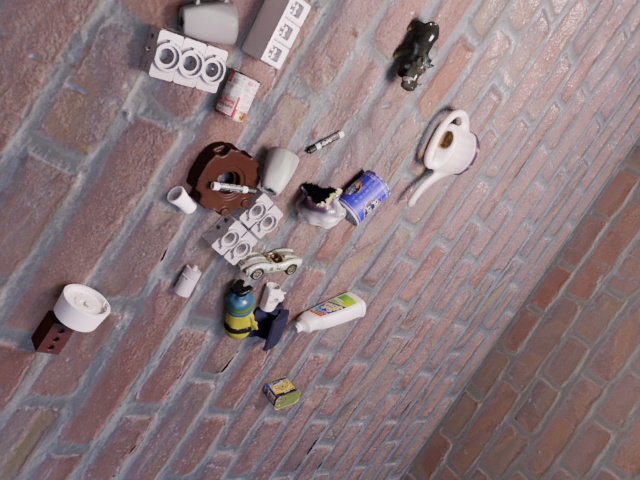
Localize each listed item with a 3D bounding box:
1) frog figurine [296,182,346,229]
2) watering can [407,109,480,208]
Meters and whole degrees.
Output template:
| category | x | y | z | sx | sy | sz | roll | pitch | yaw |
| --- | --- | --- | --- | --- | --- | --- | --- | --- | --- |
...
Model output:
| category | x | y | z | sx | sy | sz | roll | pitch | yaw |
| --- | --- | --- | --- | --- | --- | --- | --- | --- | --- |
| frog figurine | 0.004 | -0.073 | 1.451 | 0.137 | 0.126 | 0.155 | -6 | 138 | 0 |
| watering can | 0.408 | -0.259 | 1.695 | 0.224 | 0.105 | 0.343 | 5 | 113 | -45 |
